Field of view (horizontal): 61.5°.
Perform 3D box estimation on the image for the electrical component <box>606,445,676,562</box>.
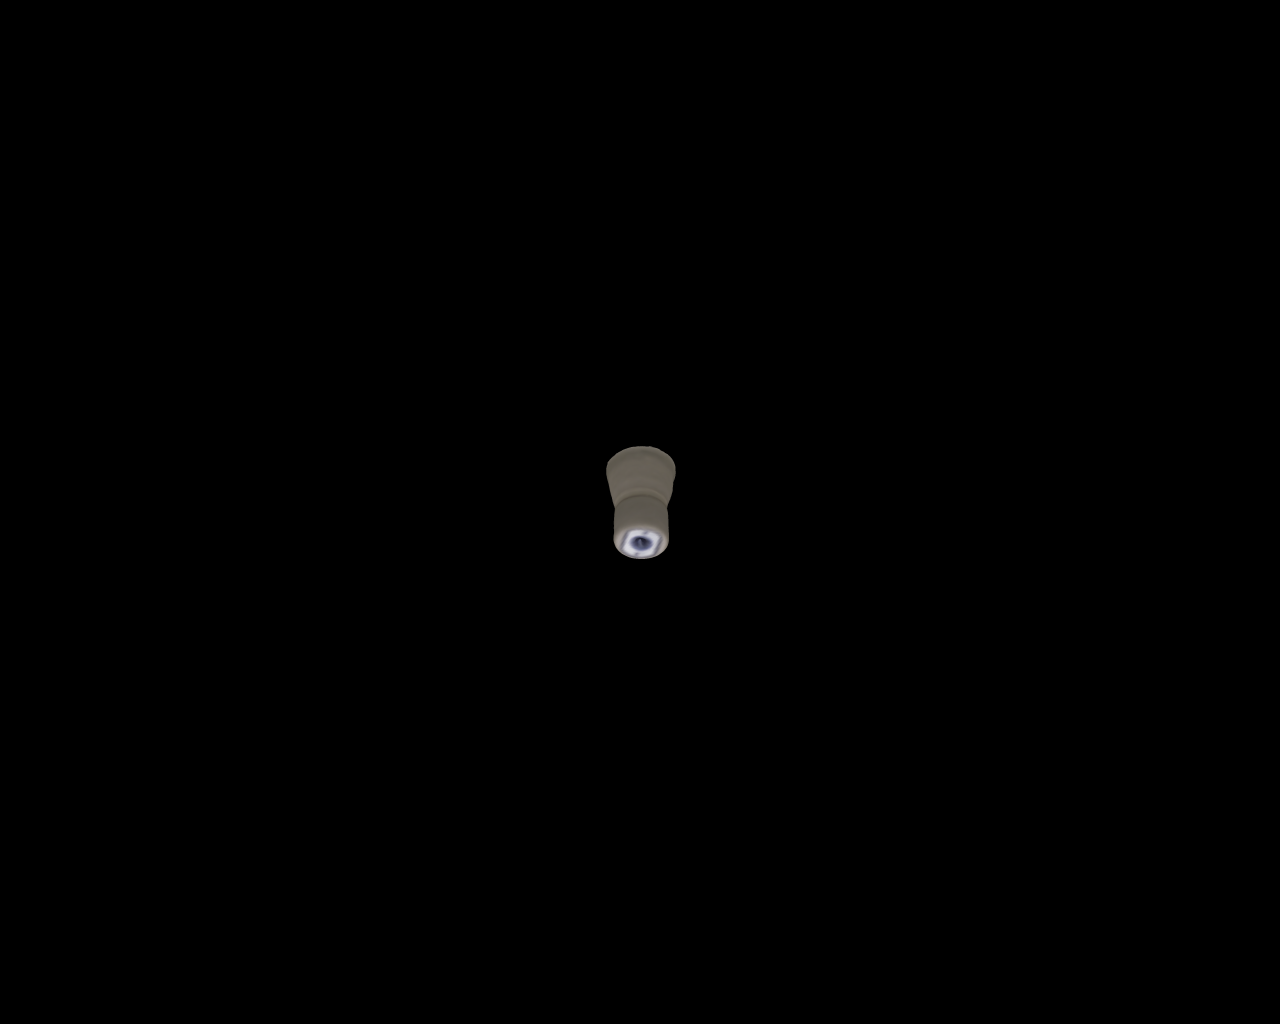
[{"bbox_3d":[0.001,-0.003,0.650,0.044,0.065,0.044,0,-43,0],"label":"electrical component"}]
